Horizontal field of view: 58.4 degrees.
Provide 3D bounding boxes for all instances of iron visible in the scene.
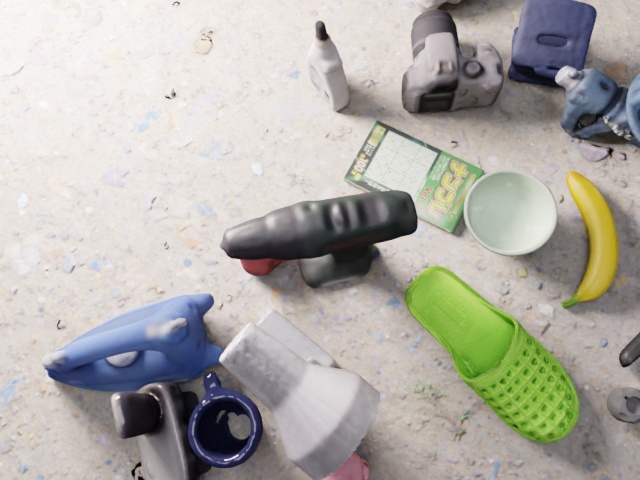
[{"bbox_3d":[-0.264,0.143,0.748,0.258,0.141,0.118,-16,75,1],"label":"iron"}]

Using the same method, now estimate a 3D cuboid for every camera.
[{"bbox_3d":[0.188,-0.269,0.837,0.143,0.101,0.137,-4,76,4],"label":"camera"}]

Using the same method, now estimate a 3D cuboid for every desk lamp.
[{"bbox_3d":[-0.033,0.172,0.685,0.203,0.213,0.118,38,82,13],"label":"desk lamp"}]

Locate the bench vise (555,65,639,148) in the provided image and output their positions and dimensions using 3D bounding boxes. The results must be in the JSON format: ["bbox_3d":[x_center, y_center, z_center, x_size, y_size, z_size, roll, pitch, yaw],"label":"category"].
[{"bbox_3d":[0.415,-0.177,0.733,0.207,0.220,0.121,7,76,7],"label":"bench vise"}]

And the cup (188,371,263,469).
[{"bbox_3d":[-0.117,0.228,0.739,0.091,0.095,0.117,-22,75,-1],"label":"cup"}]

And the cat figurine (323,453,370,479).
[{"bbox_3d":[0.028,0.308,0.695,0.067,0.118,0.128,-4,76,4],"label":"cat figurine"}]

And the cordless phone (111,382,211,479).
[{"bbox_3d":[-0.207,0.248,0.694,0.094,0.185,0.147,-21,75,-1],"label":"cordless phone"}]

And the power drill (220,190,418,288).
[{"bbox_3d":[0.007,0.003,0.727,0.229,0.208,0.075,-15,75,1],"label":"power drill"}]

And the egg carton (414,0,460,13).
[{"bbox_3d":[0.203,-0.420,0.890,0.150,0.069,0.107,-22,75,-1],"label":"egg carton"}]

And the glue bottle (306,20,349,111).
[{"bbox_3d":[0.008,-0.253,0.809,0.037,0.173,0.078,-34,75,-4],"label":"glue bottle"}]

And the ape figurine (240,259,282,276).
[{"bbox_3d":[-0.088,0.008,0.793,0.077,0.092,0.076,21,78,10],"label":"ape figurine"}]

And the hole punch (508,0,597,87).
[{"bbox_3d":[0.337,-0.286,0.834,0.108,0.091,0.101,10,77,7],"label":"hole punch"}]
